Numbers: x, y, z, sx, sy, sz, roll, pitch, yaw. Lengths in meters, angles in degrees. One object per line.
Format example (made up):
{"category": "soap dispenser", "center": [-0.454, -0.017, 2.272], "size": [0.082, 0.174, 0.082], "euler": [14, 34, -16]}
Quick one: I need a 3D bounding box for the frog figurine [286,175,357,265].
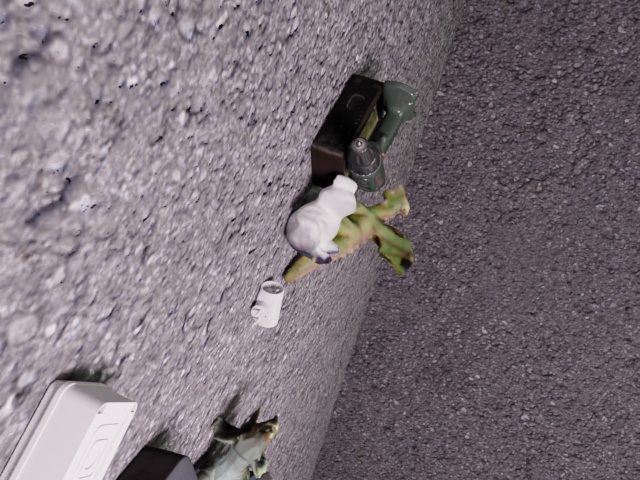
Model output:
{"category": "frog figurine", "center": [0.003, -0.049, 0.975], "size": [0.138, 0.123, 0.158], "euler": [-9, 113, -55]}

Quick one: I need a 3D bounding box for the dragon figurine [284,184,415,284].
{"category": "dragon figurine", "center": [0.102, -0.002, 1.170], "size": [0.119, 0.243, 0.419], "euler": [101, 13, -47]}
